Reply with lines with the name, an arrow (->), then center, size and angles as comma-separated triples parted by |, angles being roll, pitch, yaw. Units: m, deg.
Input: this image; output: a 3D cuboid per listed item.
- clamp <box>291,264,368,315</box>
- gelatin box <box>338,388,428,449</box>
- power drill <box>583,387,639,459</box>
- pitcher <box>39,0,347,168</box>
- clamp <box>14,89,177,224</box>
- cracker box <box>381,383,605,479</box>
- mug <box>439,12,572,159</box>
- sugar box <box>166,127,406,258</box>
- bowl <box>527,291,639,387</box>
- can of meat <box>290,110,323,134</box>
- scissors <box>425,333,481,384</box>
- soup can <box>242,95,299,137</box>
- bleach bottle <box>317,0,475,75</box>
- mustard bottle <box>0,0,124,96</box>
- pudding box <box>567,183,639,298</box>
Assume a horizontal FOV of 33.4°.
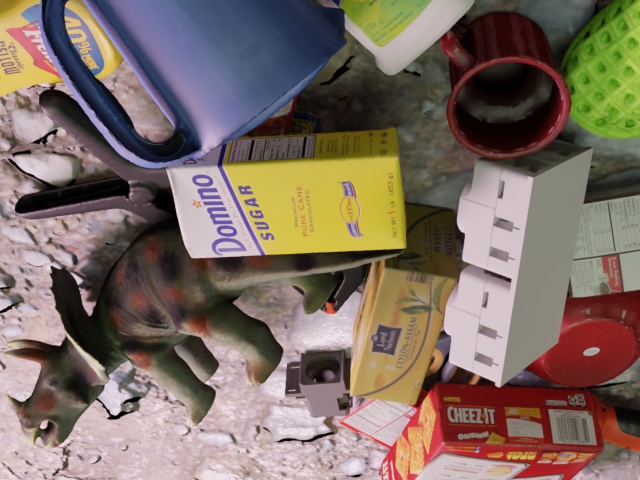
clamp -> -0.006, 0.001, 0.976 | 0.120, 0.039, 0.171 | 6, 131, 0
gelatin box -> 0.074, 0.180, 1.124 | 0.073, 0.030, 0.089 | 29, 135, -21
power drill -> 0.338, 0.231, 1.144 | 0.187, 0.057, 0.185 | 9, 127, -8
pitcher -> -0.110, -0.176, 0.713 | 0.145, 0.149, 0.243 | -34, 99, 28
clamp -> -0.164, -0.047, 0.939 | 0.209, 0.036, 0.165 | 18, 142, -21
cracker box -> 0.166, 0.220, 1.090 | 0.164, 0.072, 0.214 | 4, 148, -11
mug -> 0.134, -0.130, 0.827 | 0.117, 0.081, 0.093 | 34, 124, -24
sugar box -> -0.023, -0.035, 0.829 | 0.176, 0.048, 0.093 | -5, 129, 6
bowl -> 0.251, 0.090, 1.017 | 0.162, 0.055, 0.162 | -2, 130, -3
can of meat -> -0.047, -0.068, 0.888 | 0.102, 0.084, 0.057 | 7, 131, -3
scissors -> 0.134, 0.084, 1.054 | 0.096, 0.016, 0.202 | 6, 130, -1
soup can -> -0.045, -0.136, 0.841 | 0.068, 0.068, 0.102 | 11, 129, -6
bleach bottle -> -0.006, -0.233, 0.761 | 0.250, 0.068, 0.103 | 37, 124, -22
mustard bottle -> -0.209, -0.163, 0.833 | 0.192, 0.058, 0.096 | -7, 140, 9
pudding box -> 0.267, -0.001, 0.938 | 0.113, 0.039, 0.090 | -9, 101, 9
